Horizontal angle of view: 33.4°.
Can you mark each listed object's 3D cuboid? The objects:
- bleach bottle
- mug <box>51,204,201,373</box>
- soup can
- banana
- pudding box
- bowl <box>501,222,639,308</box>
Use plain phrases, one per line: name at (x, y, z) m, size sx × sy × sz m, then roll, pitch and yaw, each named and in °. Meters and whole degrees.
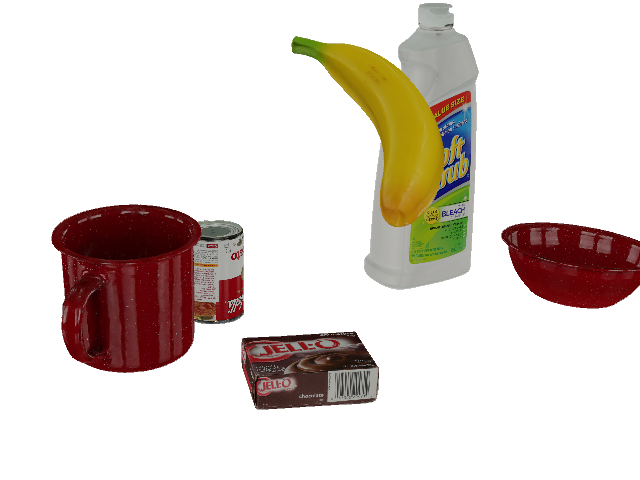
bleach bottle at (0.094, -0.087, 0.971) m, size 0.102 × 0.251 × 0.068 m, roll -11°, pitch 24°, yaw -27°
mug at (-0.126, 0.036, 0.673) m, size 0.093 × 0.081 × 0.117 m, roll 9°, pitch 24°, yaw 15°
soup can at (-0.120, 0.035, 1.204) m, size 0.068 × 0.102 × 0.068 m, roll 1°, pitch 18°, yaw -1°
banana at (0.041, -0.073, 0.681) m, size 0.069 × 0.037 × 0.198 m, roll -12°, pitch 42°, yaw -14°
pudding box at (-0.011, 0.116, 0.970) m, size 0.113 × 0.039 × 0.090 m, roll 0°, pitch 17°, yaw -12°
bowl at (0.264, 0.029, 1.103) m, size 0.162 × 0.055 × 0.162 m, roll 5°, pitch 17°, yaw -2°
